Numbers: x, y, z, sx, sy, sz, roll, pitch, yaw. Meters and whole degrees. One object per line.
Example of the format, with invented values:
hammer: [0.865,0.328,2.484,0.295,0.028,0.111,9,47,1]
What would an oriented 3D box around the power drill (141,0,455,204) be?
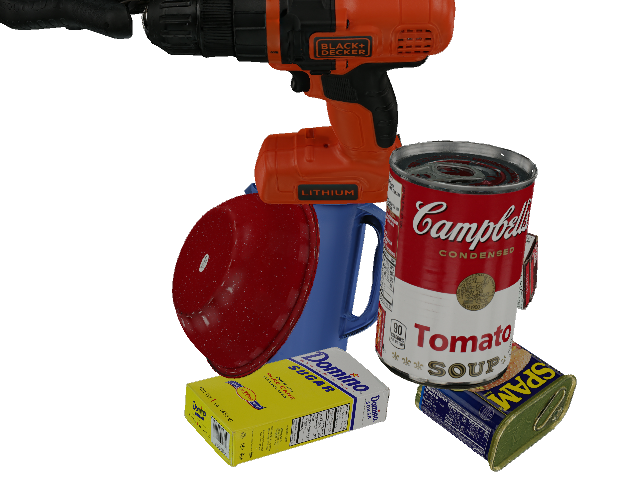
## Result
power drill: [-0.012,-0.095,0.688,0.184,0.057,0.188,0,-30,2]

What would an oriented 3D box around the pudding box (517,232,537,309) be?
pudding box: [0.151,0.015,1.024,0.114,0.039,0.090,17,-28,20]

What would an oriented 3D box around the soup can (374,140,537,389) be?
soup can: [0.062,0.011,0.508,0.068,0.102,0.068,3,22,-1]

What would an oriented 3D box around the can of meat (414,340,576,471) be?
can of meat: [0.138,0.122,0.850,0.101,0.057,0.084,-26,46,-37]

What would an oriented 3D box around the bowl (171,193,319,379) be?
bowl: [-0.070,0.025,0.842,0.055,0.162,0.162,23,-12,-32]

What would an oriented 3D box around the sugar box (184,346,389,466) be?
sugar box: [-0.031,0.155,1.022,0.175,0.048,0.093,-13,31,-32]

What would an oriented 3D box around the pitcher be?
pitcher: [-0.010,0.054,1.193,0.144,0.243,0.149,-1,18,-17]

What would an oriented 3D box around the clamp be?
clamp: [-0.174,-0.183,0.816,0.172,0.039,0.120,13,24,30]
